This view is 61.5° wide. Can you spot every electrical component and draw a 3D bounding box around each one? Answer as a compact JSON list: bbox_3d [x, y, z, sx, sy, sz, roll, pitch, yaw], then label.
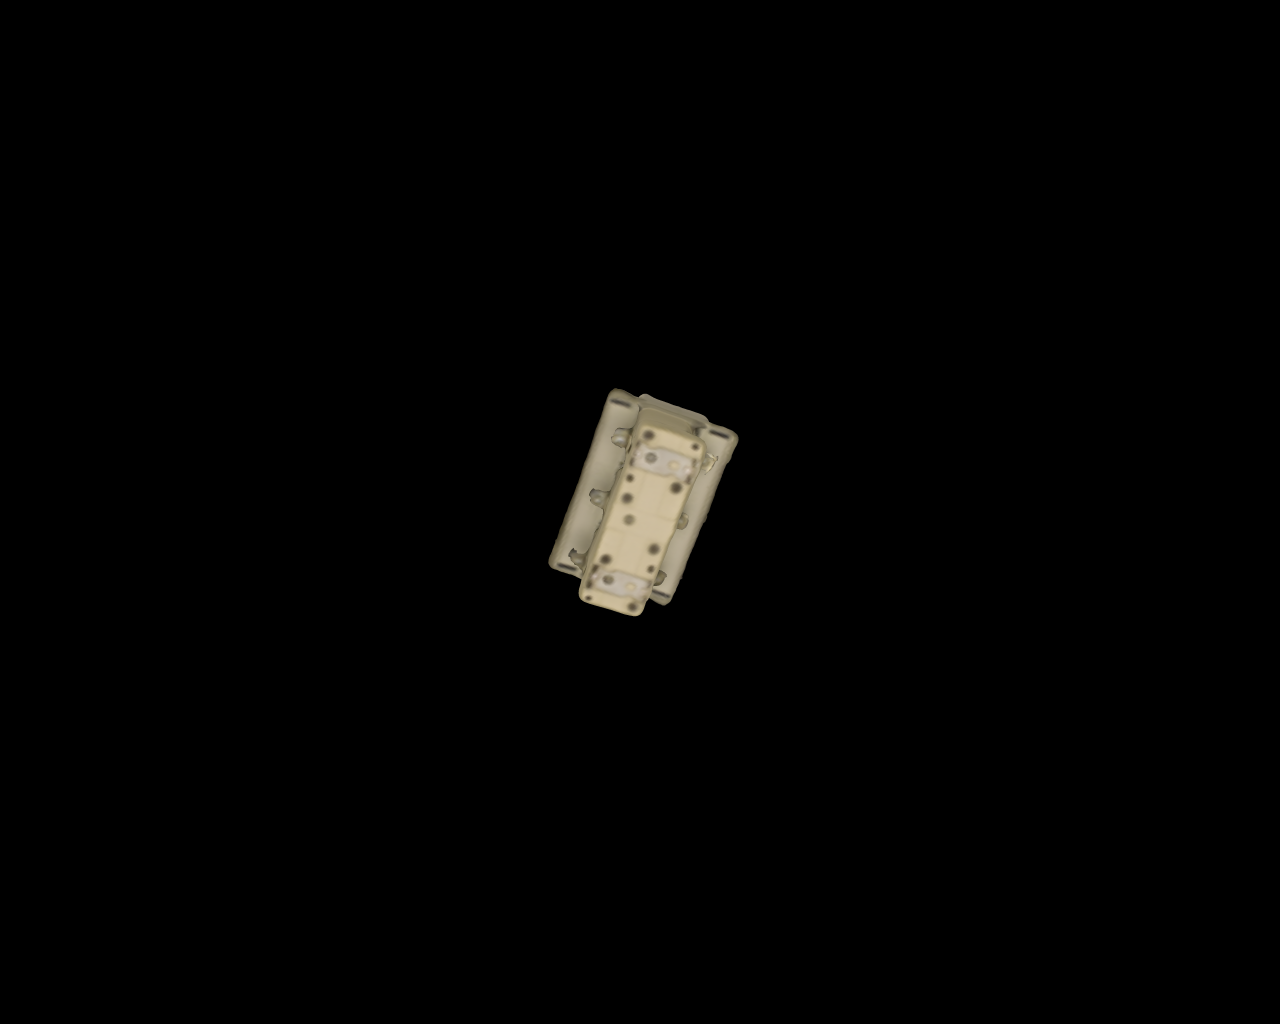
[{"bbox_3d":[0.001,-0.003,0.650,0.079,0.121,0.063,19,20,-7],"label":"electrical component"}]
